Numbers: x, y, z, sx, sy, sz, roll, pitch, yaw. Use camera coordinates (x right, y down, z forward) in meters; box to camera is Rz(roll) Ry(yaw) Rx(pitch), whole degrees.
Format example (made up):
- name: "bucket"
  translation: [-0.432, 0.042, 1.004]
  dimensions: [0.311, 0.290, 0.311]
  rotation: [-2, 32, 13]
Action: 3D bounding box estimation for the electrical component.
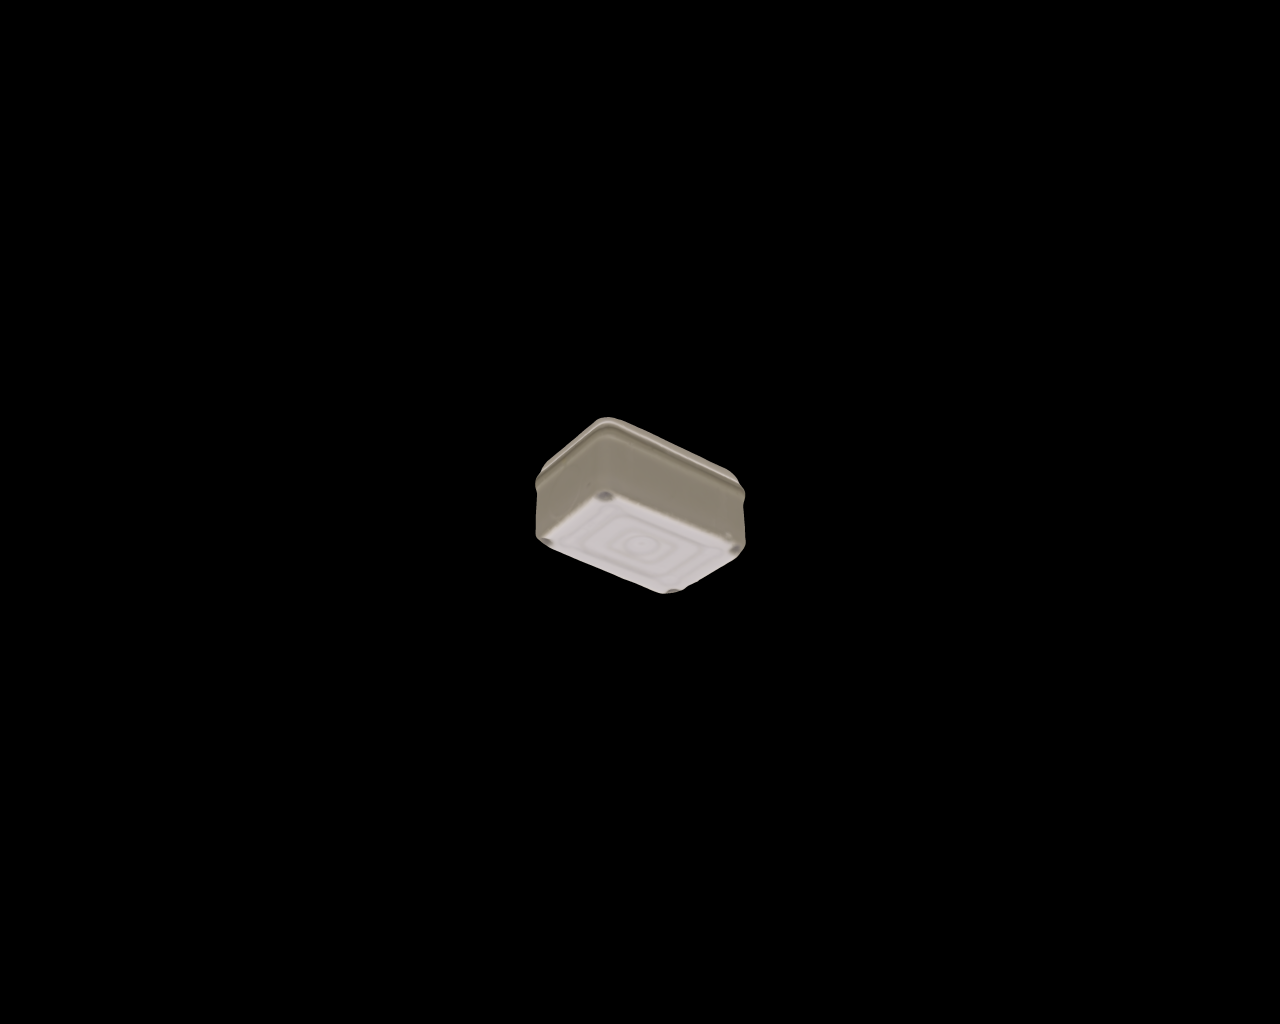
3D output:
- name: "electrical component"
  translation: [0.001, -0.003, 0.650]
  dimensions: [0.113, 0.057, 0.078]
  rotation: [24, -41, -31]
